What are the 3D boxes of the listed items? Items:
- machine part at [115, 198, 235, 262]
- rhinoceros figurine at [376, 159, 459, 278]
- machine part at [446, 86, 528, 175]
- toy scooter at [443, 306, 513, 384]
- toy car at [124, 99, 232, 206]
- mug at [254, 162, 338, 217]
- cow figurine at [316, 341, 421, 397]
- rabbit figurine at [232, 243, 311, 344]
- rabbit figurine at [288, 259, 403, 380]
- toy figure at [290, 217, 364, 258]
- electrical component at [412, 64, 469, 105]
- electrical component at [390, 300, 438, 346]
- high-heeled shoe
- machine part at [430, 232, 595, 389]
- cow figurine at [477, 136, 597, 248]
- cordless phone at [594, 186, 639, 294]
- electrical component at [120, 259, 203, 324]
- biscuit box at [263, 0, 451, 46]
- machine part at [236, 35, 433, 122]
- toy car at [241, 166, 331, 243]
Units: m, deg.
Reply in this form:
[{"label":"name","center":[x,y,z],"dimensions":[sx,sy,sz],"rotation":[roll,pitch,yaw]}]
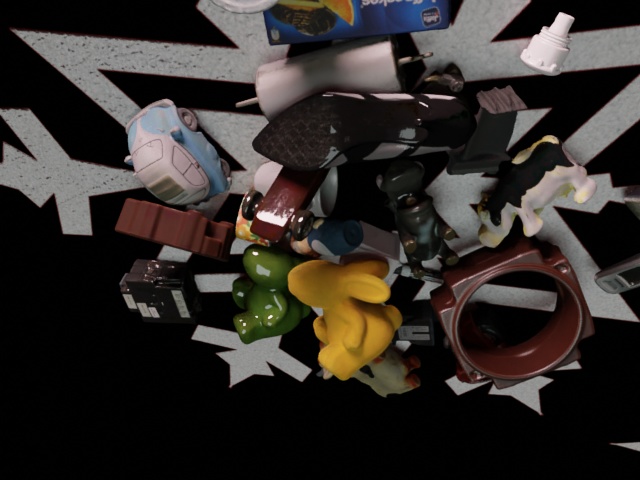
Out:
[{"label":"machine part","center":[-0.210,-0.014,0.798],"dimensions":[0.179,0.056,0.179],"rotation":[14,174,1]},{"label":"rhinoceros figurine","center":[0.136,-0.031,0.747],"dimensions":[0.073,0.112,0.190],"rotation":[-22,138,7]},{"label":"machine part","center":[0.207,-0.128,0.671],"dimensions":[0.084,0.039,0.138],"rotation":[3,147,-3]},{"label":"toy scooter","center":[0.275,0.195,0.935],"dimensions":[0.135,0.075,0.183],"rotation":[-32,122,27]},{"label":"toy car","center":[-0.204,-0.101,0.746],"dimensions":[0.109,0.103,0.161],"rotation":[-21,122,27]},{"label":"mug","center":[-0.040,-0.068,0.747],"dimensions":[0.107,0.109,0.080],"rotation":[6,133,20]},{"label":"cow figurine","center":[0.080,0.227,1.000],"dimensions":[0.195,0.085,0.127],"rotation":[35,122,-20]},{"label":"rabbit figurine","center":[-0.072,0.078,0.866],"dimensions":[0.159,0.121,0.170],"rotation":[0,134,1]},{"label":"rabbit figurine","center":[0.032,0.094,0.773],"dimensions":[0.162,0.122,0.173],"rotation":[-33,111,23]},{"label":"toy figure","center":[-0.002,-0.004,0.792],"dimensions":[0.155,0.058,0.064],"rotation":[-7,106,53]},{"label":"electrical component","center":[0.138,-0.166,0.662],"dimensions":[0.102,0.045,0.078],"rotation":[-33,117,33]},{"label":"electrical component","center":[0.180,0.143,0.928],"dimensions":[0.119,0.048,0.074],"rotation":[0,132,12]},{"label":"high-heeled shoe","center":[0.053,-0.129,0.638],"dimensions":[0.249,0.145,0.086],"rotation":[2,101,29]},{"label":"machine part","center":[0.283,0.108,0.799],"dimensions":[0.201,0.087,0.201],"rotation":[-25,108,9]},{"label":"cow figurine","center":[0.265,-0.059,0.717],"dimensions":[0.098,0.068,0.167],"rotation":[41,123,-16]},{"label":"cordless phone","center":[0.443,0.000,0.730],"dimensions":[0.146,0.089,0.184],"rotation":[35,132,-20]},{"label":"electrical component","center":[-0.287,0.093,0.963],"dimensions":[0.134,0.058,0.114],"rotation":[3,130,8]},{"label":"biscuit box","center":[0.039,-0.259,0.587],"dimensions":[0.203,0.059,0.062],"rotation":[-1,131,11]},{"label":"machine part","center":[0.013,-0.191,0.643],"dimensions":[0.243,0.079,0.079],"rotation":[-11,128,18]},{"label":"toy car","center":[-0.021,-0.081,0.674],"dimensions":[0.089,0.202,0.053],"rotation":[21,159,15]}]
